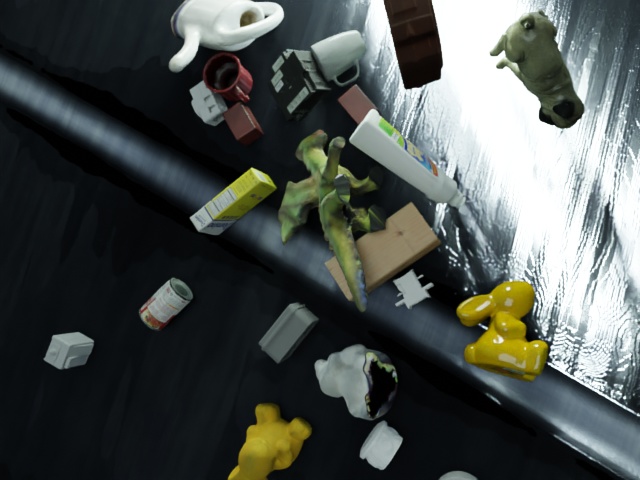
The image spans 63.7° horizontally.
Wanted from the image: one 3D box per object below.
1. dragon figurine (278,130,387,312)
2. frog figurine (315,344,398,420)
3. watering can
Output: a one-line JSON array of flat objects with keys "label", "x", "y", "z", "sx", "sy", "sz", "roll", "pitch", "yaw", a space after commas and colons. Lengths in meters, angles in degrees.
[{"label": "dragon figurine", "x": 0.003, "y": -0.052, "z": 1.028, "sx": 0.240, "sy": 0.121, "sz": 0.417, "roll": -21, "pitch": 60, "yaw": 47}, {"label": "frog figurine", "x": 0.068, "y": 0.276, "z": 1.008, "sx": 0.158, "sy": 0.123, "sz": 0.138, "roll": -16, "pitch": 88, "yaw": 50}, {"label": "watering can", "x": -0.238, "y": -0.455, "z": 1.110, "sx": 0.226, "sy": 0.101, "sz": 0.353, "roll": 24, "pitch": 48, "yaw": 32}]
